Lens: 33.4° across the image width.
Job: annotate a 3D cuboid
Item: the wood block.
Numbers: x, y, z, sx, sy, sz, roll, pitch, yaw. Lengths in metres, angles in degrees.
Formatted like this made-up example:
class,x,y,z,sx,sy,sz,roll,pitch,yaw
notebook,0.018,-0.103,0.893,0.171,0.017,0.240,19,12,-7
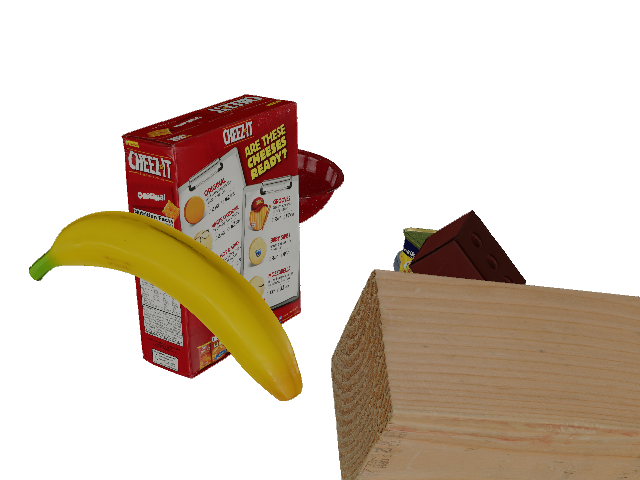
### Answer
class,x,y,z,sx,sy,sz,roll,pitch,yaw
wood block,0.118,0.086,0.580,0.206,0.091,0.090,6,-41,-14

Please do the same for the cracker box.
class,x,y,z,sx,sy,sz,roll,pitch,yaw
cracker box,-0.092,-0.008,0.959,0.072,0.214,0.163,14,26,34

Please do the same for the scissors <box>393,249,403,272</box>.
class,x,y,z,sx,sy,sz,roll,pitch,yaw
scissors,0.090,0.050,1.290,0.201,0.016,0.096,-9,40,-40

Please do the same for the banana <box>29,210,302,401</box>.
class,x,y,z,sx,sy,sz,roll,pitch,yaw
banana,-0.090,0.029,0.664,0.198,0.070,0.037,25,27,16

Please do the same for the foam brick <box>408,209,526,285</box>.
class,x,y,z,sx,sy,sz,roll,pitch,yaw
foam brick,0.119,0.027,0.857,0.051,0.078,0.053,-32,10,34

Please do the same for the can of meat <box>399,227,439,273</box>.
class,x,y,z,sx,sy,sz,roll,pitch,yaw
can of meat,0.117,0.041,1.098,0.057,0.084,0.102,5,15,-17

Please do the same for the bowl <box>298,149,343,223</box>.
class,x,y,z,sx,sy,sz,roll,pitch,yaw
bowl,-0.054,-0.061,1.299,0.162,0.055,0.162,5,26,-3
